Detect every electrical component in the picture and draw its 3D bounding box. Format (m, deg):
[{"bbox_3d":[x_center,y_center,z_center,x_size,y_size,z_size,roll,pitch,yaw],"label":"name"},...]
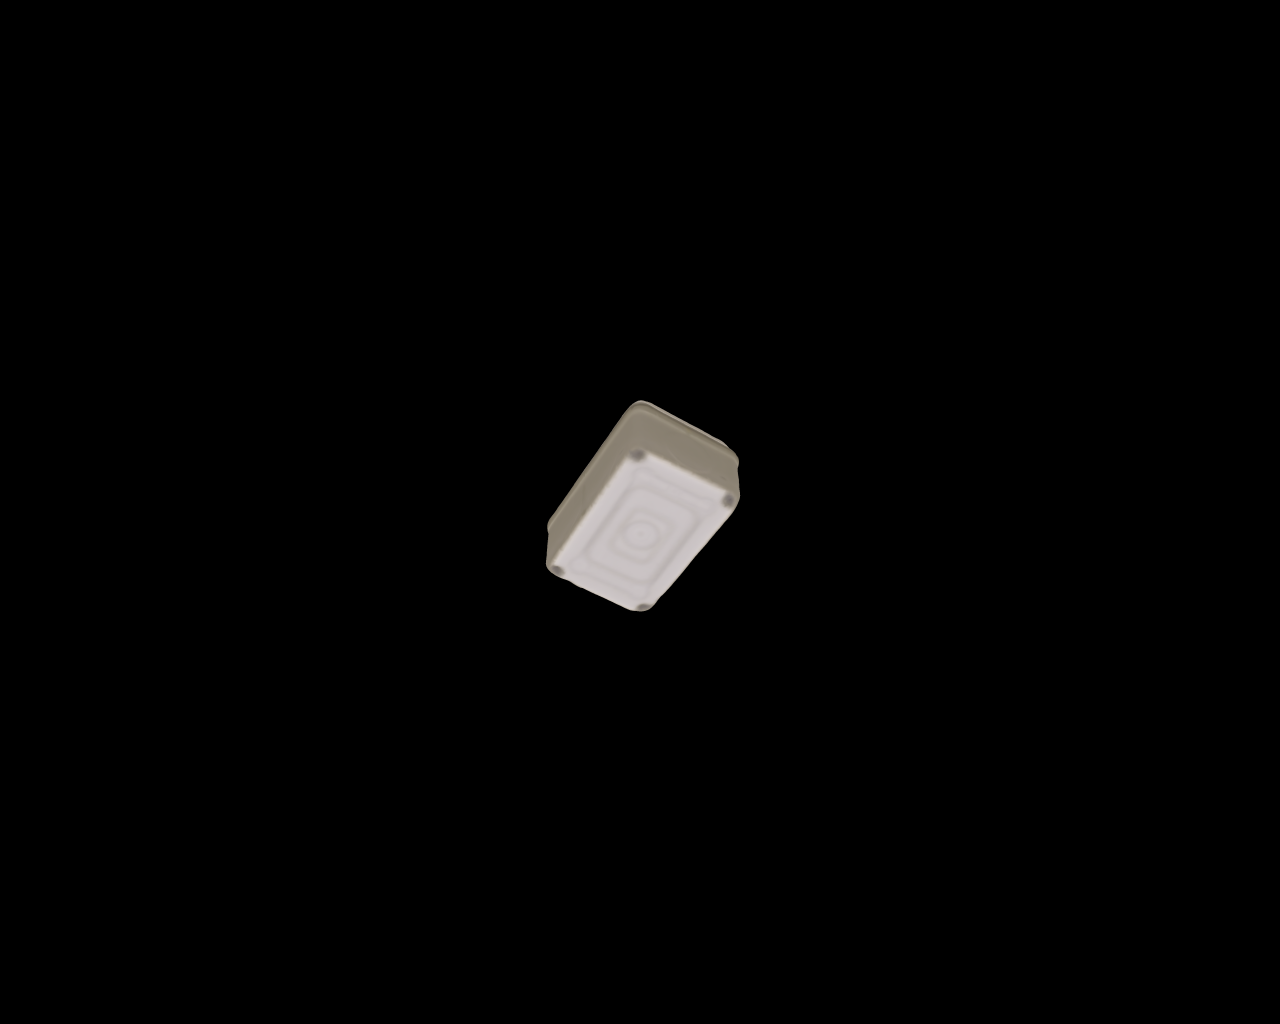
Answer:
[{"bbox_3d":[0.001,-0.003,0.650,0.078,0.113,0.057,27,32,-18],"label":"electrical component"}]
